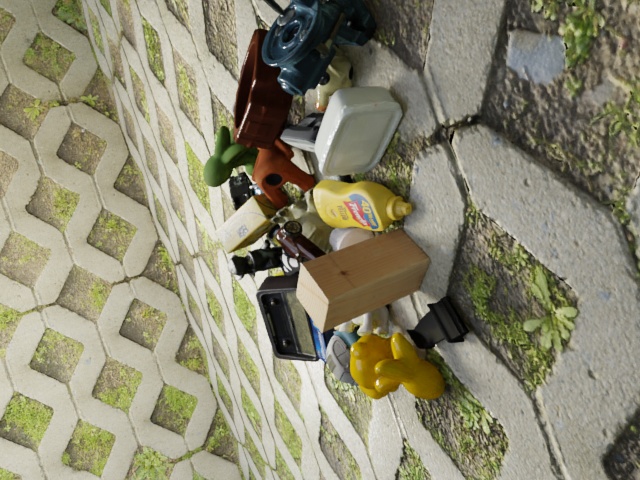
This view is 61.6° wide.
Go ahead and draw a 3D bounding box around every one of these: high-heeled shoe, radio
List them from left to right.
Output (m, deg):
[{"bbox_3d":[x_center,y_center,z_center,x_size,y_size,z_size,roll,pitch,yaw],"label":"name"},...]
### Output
[{"bbox_3d":[-0.073,0.199,1.366,0.131,0.073,0.229,-3,117,20],"label":"radio"},{"bbox_3d":[-0.019,0.088,1.221,0.249,0.086,0.145,57,138,43],"label":"high-heeled shoe"}]

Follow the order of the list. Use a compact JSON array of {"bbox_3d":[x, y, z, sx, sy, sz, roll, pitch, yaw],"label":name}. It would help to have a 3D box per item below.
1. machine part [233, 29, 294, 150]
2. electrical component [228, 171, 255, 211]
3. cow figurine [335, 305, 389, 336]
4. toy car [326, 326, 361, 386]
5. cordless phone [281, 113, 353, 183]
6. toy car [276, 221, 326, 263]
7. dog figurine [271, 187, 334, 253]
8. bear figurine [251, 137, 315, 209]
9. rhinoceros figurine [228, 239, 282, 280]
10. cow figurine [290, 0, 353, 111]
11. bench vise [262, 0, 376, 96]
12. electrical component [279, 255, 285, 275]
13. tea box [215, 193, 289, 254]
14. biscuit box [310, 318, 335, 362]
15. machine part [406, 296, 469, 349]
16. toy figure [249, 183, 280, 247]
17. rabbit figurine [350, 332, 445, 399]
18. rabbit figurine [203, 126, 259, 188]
[{"bbox_3d":[-0.113,-0.301,1.088,0.201,0.087,0.201,129,144,-56],"label":"machine part"},{"bbox_3d":[-0.193,-0.098,1.440,0.134,0.058,0.115,63,-169,-55],"label":"electrical component"},{"bbox_3d":[0.080,0.149,1.119,0.167,0.068,0.098,-16,66,62],"label":"cow figurine"},{"bbox_3d":[0.067,0.259,1.193,0.162,0.103,0.109,54,149,26],"label":"toy car"},{"bbox_3d":[0.015,-0.149,1.051,0.147,0.089,0.184,22,145,56],"label":"cordless phone"},{"bbox_3d":[-0.007,0.043,1.047,0.202,0.053,0.089,40,149,17],"label":"toy car"},{"bbox_3d":[-0.005,-0.001,1.166,0.190,0.121,0.172,55,180,-2],"label":"dog figurine"},{"bbox_3d":[-0.098,-0.189,1.215,0.120,0.131,0.196,-32,43,23],"label":"bear figurine"},{"bbox_3d":[-0.153,0.049,1.386,0.112,0.190,0.073,-29,79,38],"label":"rhinoceros figurine"},{"bbox_3d":[-0.008,-0.340,0.942,0.195,0.085,0.127,62,159,22],"label":"cow figurine"},{"bbox_3d":[-0.028,-0.344,0.792,0.223,0.240,0.129,-52,41,11],"label":"bench vise"},{"bbox_3d":[-0.066,0.066,1.359,0.021,0.063,0.093,48,164,51],"label":"electrical component"},{"bbox_3d":[-0.160,-0.043,1.274,0.169,0.098,0.068,-36,82,36],"label":"tea box"},{"bbox_3d":[0.017,0.198,1.292,0.059,0.063,0.202,20,125,59],"label":"biscuit box"},{"bbox_3d":[0.202,0.152,0.928,0.084,0.039,0.139,58,150,14],"label":"machine part"},{"bbox_3d":[-0.116,-0.066,1.348,0.180,0.082,0.089,68,154,11],"label":"toy figure"},{"bbox_3d":[0.150,0.234,1.003,0.173,0.122,0.162,19,151,30],"label":"rabbit figurine"},{"bbox_3d":[-0.213,-0.198,1.313,0.121,0.170,0.159,36,147,4],"label":"rabbit figurine"}]
